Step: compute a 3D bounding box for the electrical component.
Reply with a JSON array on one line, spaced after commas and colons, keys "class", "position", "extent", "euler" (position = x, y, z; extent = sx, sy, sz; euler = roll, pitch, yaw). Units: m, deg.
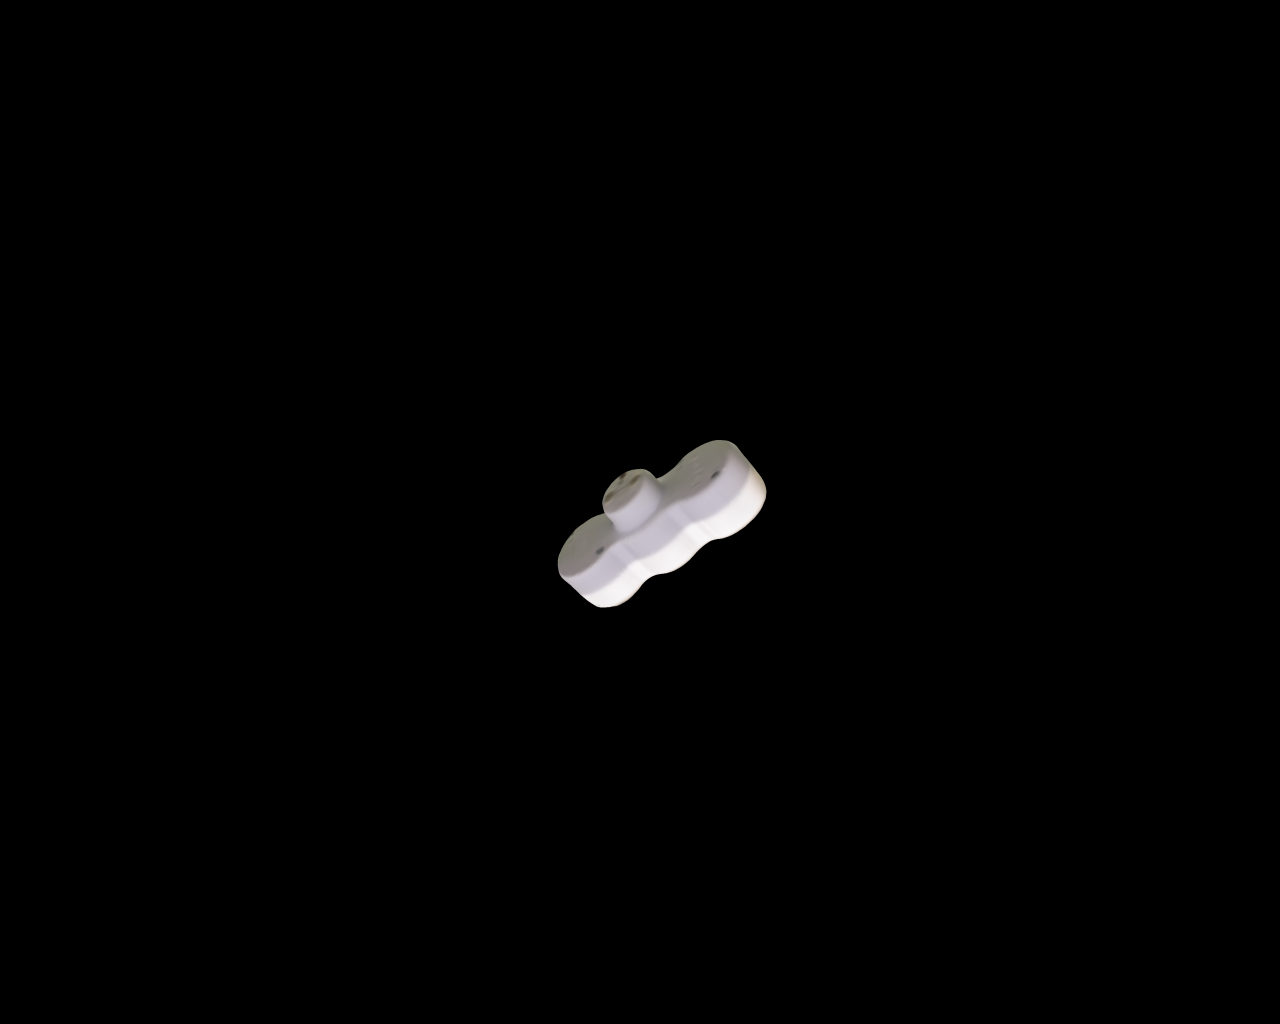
[{"class": "electrical component", "position": [0.001, -0.003, 0.650], "extent": [0.138, 0.073, 0.052], "euler": [-33, 29, 21]}]
